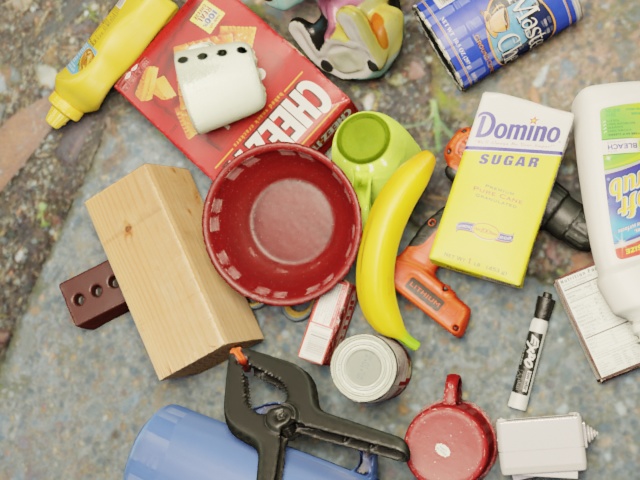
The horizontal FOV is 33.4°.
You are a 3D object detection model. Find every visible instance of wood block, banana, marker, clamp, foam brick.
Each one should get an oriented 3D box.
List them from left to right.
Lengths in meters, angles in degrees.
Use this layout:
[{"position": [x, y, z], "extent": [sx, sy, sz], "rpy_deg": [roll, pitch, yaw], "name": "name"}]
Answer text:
[{"position": [-0.234, 0.057, 1.164], "extent": [0.078, 0.051, 0.053], "rpy_deg": [-27, 78, 8], "name": "foam brick"}, {"position": [-0.153, 0.033, 1.122], "extent": [0.091, 0.090, 0.206], "rpy_deg": [-29, 78, 20], "name": "wood block"}, {"position": [-0.039, 0.185, 1.020], "extent": [0.164, 0.036, 0.210], "rpy_deg": [-36, 52, -17], "name": "clamp"}, {"position": [0.070, 0.009, 1.043], "extent": [0.069, 0.037, 0.198], "rpy_deg": [3, 95, -24], "name": "banana"}, {"position": [0.214, 0.111, 1.074], "extent": [0.020, 0.020, 0.121], "rpy_deg": [15, 86, 14], "name": "marker"}]

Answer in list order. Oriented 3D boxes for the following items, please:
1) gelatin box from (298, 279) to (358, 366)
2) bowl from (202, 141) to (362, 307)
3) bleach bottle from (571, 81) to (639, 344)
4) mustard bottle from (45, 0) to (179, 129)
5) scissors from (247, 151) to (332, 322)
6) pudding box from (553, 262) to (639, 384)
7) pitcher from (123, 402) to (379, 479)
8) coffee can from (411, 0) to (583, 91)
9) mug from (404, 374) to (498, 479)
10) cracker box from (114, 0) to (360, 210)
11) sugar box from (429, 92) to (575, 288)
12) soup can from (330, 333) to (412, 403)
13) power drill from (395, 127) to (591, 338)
[{"position": [0.011, 0.084, 1.095], "extent": [0.030, 0.073, 0.089], "rpy_deg": [18, 86, 13], "name": "gelatin box"}, {"position": [-0.033, -0.017, 1.065], "extent": [0.162, 0.055, 0.162], "rpy_deg": [1, 94, 11], "name": "bowl"}, {"position": [0.306, -0.026, 1.021], "extent": [0.102, 0.068, 0.251], "rpy_deg": [-4, 72, -1], "name": "bleach bottle"}, {"position": [-0.237, -0.201, 1.179], "extent": [0.058, 0.096, 0.191], "rpy_deg": [38, 94, -28], "name": "mustard bottle"}, {"position": [-0.007, 0.001, 1.139], "extent": [0.096, 0.016, 0.202], "rpy_deg": [39, 93, 13], "name": "scissors"}, {"position": [0.294, 0.073, 1.052], "extent": [0.090, 0.039, 0.113], "rpy_deg": [-23, 77, 8], "name": "pudding box"}, {"position": [-0.065, 0.246, 1.068], "extent": [0.243, 0.149, 0.145], "rpy_deg": [21, 131, 17], "name": "pitcher"}, {"position": [0.179, -0.231, 1.083], "extent": [0.140, 0.102, 0.103], "rpy_deg": [-31, 78, 7], "name": "coffee can"}, {"position": [0.128, 0.191, 1.051], "extent": [0.093, 0.081, 0.117], "rpy_deg": [6, 84, 13], "name": "mug"}, {"position": [-0.091, -0.152, 1.149], "extent": [0.214, 0.072, 0.164], "rpy_deg": [43, 93, 13], "name": "cracker box"}, {"position": [0.176, -0.049, 1.033], "extent": [0.093, 0.048, 0.176], "rpy_deg": [17, 86, 13], "name": "sugar box"}, {"position": [0.052, 0.128, 1.065], "extent": [0.068, 0.102, 0.068], "rpy_deg": [-2, 83, 12], "name": "soup can"}, {"position": [0.168, 0.004, 1.081], "extent": [0.184, 0.057, 0.187], "rpy_deg": [37, 90, 14], "name": "power drill"}]
